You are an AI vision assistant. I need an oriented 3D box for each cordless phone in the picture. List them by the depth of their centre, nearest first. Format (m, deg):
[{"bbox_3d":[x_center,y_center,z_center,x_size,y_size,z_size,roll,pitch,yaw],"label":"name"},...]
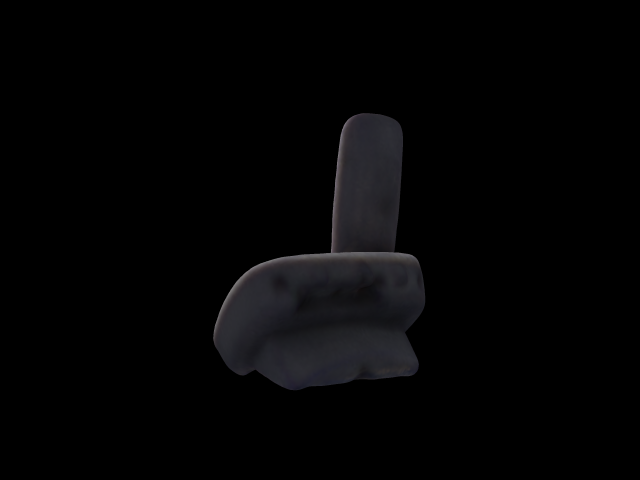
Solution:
[{"bbox_3d":[0.004,0.001,0.400,0.148,0.185,0.093,0,0,-39],"label":"cordless phone"}]
